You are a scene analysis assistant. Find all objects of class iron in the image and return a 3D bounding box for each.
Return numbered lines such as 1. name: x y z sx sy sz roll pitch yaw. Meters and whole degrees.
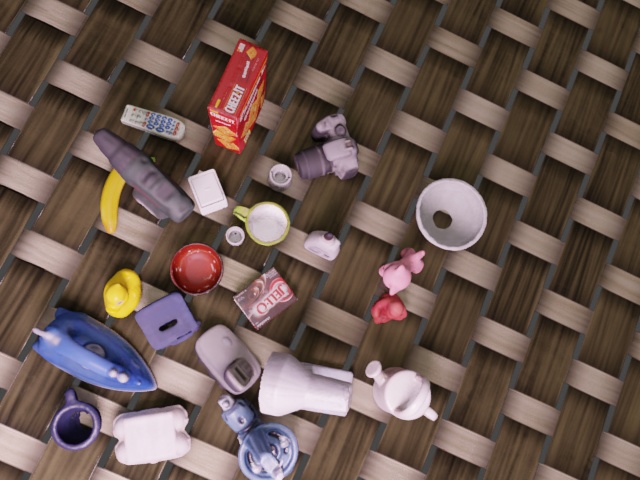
1. iron: -0.446 0.235 1.139 0.258 0.141 0.119 30 78 -2

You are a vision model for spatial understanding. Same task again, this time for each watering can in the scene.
1. watering can: 0.169 0.315 1.179 0.173 0.194 0.101 16 79 -4

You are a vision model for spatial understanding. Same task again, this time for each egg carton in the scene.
1. egg carton: -0.340 0.397 1.162 0.150 0.069 0.107 -8 82 -9

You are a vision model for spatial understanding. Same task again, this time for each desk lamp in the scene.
1. desk lamp: -0.021 0.296 1.148 0.203 0.213 0.118 11 79 -5

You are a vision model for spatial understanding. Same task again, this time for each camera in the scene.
1. camera: 0.009 -0.202 1.292 0.137 0.100 0.143 -19 83 -10

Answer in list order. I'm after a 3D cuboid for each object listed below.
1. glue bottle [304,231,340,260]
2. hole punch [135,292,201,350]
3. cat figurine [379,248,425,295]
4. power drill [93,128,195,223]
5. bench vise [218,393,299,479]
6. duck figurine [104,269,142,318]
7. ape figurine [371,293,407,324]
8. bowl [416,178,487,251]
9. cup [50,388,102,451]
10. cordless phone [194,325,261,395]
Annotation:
1. glue bottle: 0.011 0.004 1.221 0.078 0.173 0.037 28 78 -2
2. hole punch: -0.314 0.169 1.193 0.109 0.091 0.101 -29 85 -11
3. cat figurine: 0.182 0.066 1.262 0.128 0.117 0.067 -39 87 -12
4. power drill: -0.353 -0.117 1.176 0.229 0.208 0.076 40 78 1
5. bench vise: -0.130 0.399 1.113 0.207 0.219 0.121 32 78 -1
6. duck figurine: -0.416 0.109 1.192 0.077 0.086 0.104 17 79 -4
7. ape figurine: 0.157 0.152 1.257 0.078 0.092 0.076 24 78 -3
8. bowl: 0.293 -0.053 1.318 0.167 0.074 0.167 1 80 -7
9. cup: -0.477 0.351 1.139 0.092 0.095 0.118 -15 83 -9
10. cordless phone: -0.188 0.243 1.149 0.094 0.185 0.147 -44 88 -12
